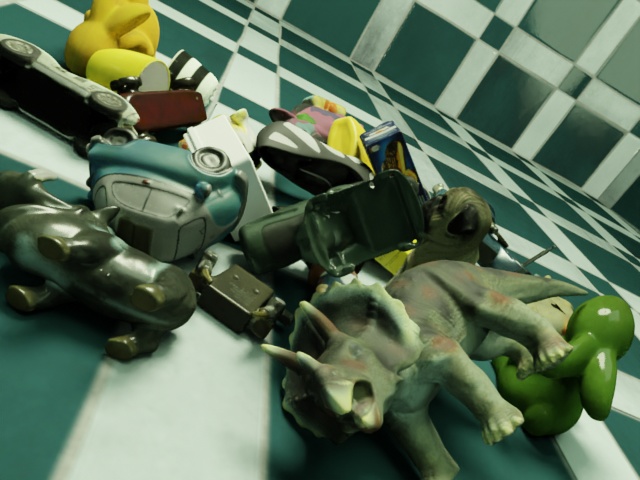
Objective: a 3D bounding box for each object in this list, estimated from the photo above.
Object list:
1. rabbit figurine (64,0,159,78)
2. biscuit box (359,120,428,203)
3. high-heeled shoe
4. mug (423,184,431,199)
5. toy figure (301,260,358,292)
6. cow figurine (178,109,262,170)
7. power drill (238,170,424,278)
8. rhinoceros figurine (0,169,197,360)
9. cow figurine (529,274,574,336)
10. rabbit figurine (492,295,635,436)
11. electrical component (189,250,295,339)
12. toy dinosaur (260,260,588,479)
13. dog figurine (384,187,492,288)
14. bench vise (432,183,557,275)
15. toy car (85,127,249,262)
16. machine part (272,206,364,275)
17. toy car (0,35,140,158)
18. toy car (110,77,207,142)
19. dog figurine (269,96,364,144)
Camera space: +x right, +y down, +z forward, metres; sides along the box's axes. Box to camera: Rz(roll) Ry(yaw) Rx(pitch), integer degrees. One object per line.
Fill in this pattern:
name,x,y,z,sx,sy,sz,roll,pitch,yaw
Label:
rabbit figurine,-0.317,-0.309,0.825,0.122,0.162,0.173,40,40,-10
biscuit box,0.132,-0.088,0.874,0.059,0.063,0.202,-103,166,-61
high-heeled shoe,0.012,-0.080,0.800,0.248,0.086,0.145,46,31,-2
mug,0.151,-0.073,0.993,0.110,0.080,0.107,-3,11,13
toy figure,0.019,0.053,0.610,0.155,0.058,0.064,-112,176,-55
cow figurine,-0.133,-0.118,0.739,0.098,0.068,0.167,63,21,-14
power drill,0.032,-0.027,0.558,0.232,0.086,0.207,-21,12,-10
rhinoceros figurine,-0.184,0.011,0.427,0.190,0.073,0.112,32,25,0
cow figurine,0.328,0.113,0.826,0.195,0.085,0.127,7,40,-41
rabbit figurine,0.285,0.134,0.620,0.121,0.170,0.159,38,24,14
electrical component,-0.075,0.052,0.510,0.102,0.045,0.078,37,26,12
toy dinosaur,0.111,0.082,0.501,0.192,0.131,0.405,47,41,15
dog figurine,0.163,0.031,0.652,0.121,0.190,0.172,44,25,26
bench vise,0.278,-0.017,0.974,0.223,0.129,0.241,18,31,-34
toy car,-0.156,-0.035,0.519,0.162,0.109,0.103,17,44,-10
machine part,-0.001,-0.002,0.712,0.139,0.039,0.084,41,17,25
toy car,-0.300,-0.162,0.619,0.202,0.073,0.056,30,24,-2
toy car,-0.217,-0.176,0.736,0.053,0.089,0.202,-10,14,19
dog figurine,-0.034,-0.197,0.968,0.219,0.108,0.192,-3,41,-48
